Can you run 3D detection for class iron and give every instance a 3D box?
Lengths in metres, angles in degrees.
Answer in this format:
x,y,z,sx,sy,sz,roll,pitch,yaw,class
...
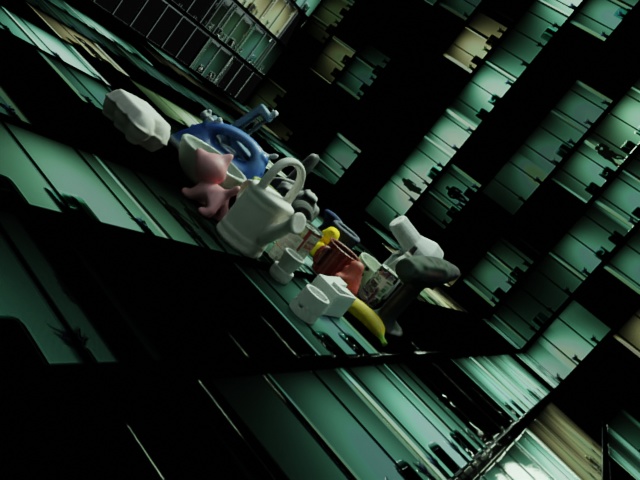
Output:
x,y,z,sx,sy,sz,roll,pitch,yaw,class
-0.236,-0.226,1.430,0.259,0.141,0.118,37,10,-11,iron

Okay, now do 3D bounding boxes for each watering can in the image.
x,y,z,sx,sy,sz,roll,pitch,yaw,class
-0.091,-0.063,1.060,0.172,0.194,0.101,42,10,15,watering can

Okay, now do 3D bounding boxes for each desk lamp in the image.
x,y,z,sx,sy,sz,roll,pitch,yaw,class
0.226,0.048,1.683,0.204,0.213,0.118,37,10,-13,desk lamp

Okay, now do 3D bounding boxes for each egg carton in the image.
x,y,z,sx,sy,sz,roll,pitch,yaw,class
-0.385,-0.252,1.206,0.150,0.069,0.107,43,10,25,egg carton

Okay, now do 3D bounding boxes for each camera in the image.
x,y,z,sx,sy,sz,roll,pitch,yaw,class
-0.063,-0.098,1.610,0.143,0.100,0.136,37,10,-14,camera

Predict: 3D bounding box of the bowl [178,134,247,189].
x,y,z,sx,sy,sz,roll,pitch,yaw,class
-0.247,-0.153,1.250,0.167,0.074,0.167,38,10,-7,bowl

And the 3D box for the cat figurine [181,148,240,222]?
x,y,z,sx,sy,sz,roll,pitch,yaw,class
-0.204,-0.116,1.109,0.127,0.117,0.067,44,10,26,cat figurine

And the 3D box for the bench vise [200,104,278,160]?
x,y,z,sx,sy,sz,roll,pitch,yaw,class
-0.230,-0.302,1.566,0.208,0.219,0.121,37,10,-13,bench vise

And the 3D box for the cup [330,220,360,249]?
x,y,z,sx,sy,sz,roll,pitch,yaw,class
0.044,0.002,1.564,0.092,0.095,0.117,35,10,-22,cup

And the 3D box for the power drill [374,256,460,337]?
x,y,z,sx,sy,sz,roll,pitch,yaw,class
0.214,0.120,1.317,0.075,0.208,0.230,45,11,33,power drill

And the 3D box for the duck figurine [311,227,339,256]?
x,y,z,sx,sy,sz,roll,pitch,yaw,class
0.013,0.005,1.464,0.077,0.086,0.105,39,9,3,duck figurine

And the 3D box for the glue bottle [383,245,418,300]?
x,y,z,sx,sy,sz,roll,pitch,yaw,class
0.213,0.083,1.592,0.037,0.173,0.078,35,10,-24,glue bottle

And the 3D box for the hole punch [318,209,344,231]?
x,y,z,sx,sy,sz,roll,pitch,yaw,class
0.042,-0.026,1.698,0.101,0.091,0.108,28,14,-49,hole punch

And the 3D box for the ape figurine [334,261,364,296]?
x,y,z,sx,sy,sz,roll,pitch,yaw,class
0.062,0.085,1.260,0.078,0.092,0.076,30,13,-44,ape figurine

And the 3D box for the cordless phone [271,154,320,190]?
x,y,z,sx,sy,sz,roll,pitch,yaw,class
-0.086,-0.199,1.739,0.094,0.185,0.148,41,10,15,cordless phone
